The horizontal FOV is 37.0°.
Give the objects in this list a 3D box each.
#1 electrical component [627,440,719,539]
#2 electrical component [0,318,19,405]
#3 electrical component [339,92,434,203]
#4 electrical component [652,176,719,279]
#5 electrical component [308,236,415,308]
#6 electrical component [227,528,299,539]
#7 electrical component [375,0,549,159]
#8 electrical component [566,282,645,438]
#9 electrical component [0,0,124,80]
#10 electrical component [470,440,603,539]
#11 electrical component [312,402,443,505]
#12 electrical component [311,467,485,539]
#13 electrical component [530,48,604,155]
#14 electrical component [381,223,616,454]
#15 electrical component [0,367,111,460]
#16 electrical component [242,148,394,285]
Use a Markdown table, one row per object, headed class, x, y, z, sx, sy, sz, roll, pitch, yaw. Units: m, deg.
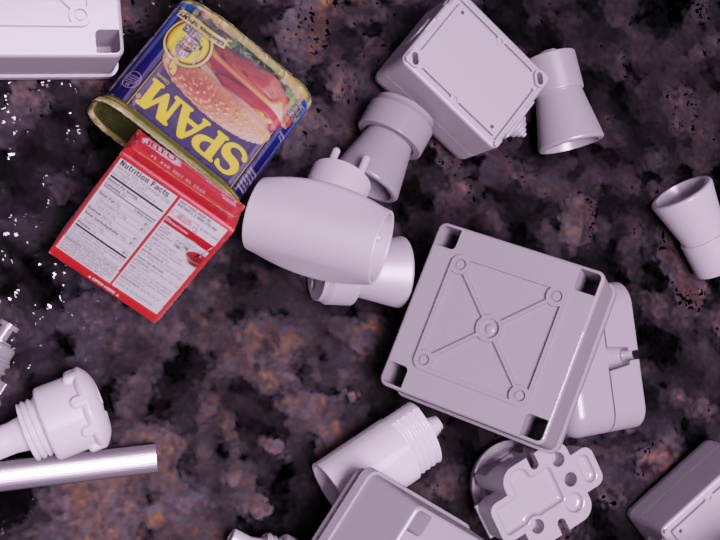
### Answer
| class | x | y | z | sx | sy | sz | roll | pitch | yaw |
| --- | --- | --- | --- | --- | --- | --- | --- | --- | --- |
| electrical component | 0.229 | 0.169 | 0.725 | 0.096 | 0.061 | 0.061 | -39 | 99 | -10 |
| electrical component | -0.211 | 0.062 | 0.580 | 0.040 | 0.040 | 0.078 | 34 | 76 | -15 |
| electrical component | 0.016 | -0.076 | 0.668 | 0.045 | 0.045 | 0.055 | 32 | 76 | -15 |
| electrical component | 0.238 | -0.027 | 0.748 | 0.044 | 0.044 | 0.065 | -36 | 103 | -18 |
| electrical component | 0.000 | 0.000 | 0.658 | 0.055 | 0.045 | 0.045 | 3 | 85 | -19 |
| electrical component | -0.050 | 0.171 | 0.634 | 0.061 | 0.035 | 0.035 | 31 | 77 | -13 |
| electrical component | 0.067 | -0.116 | 0.681 | 0.096 | 0.061 | 0.061 | 42 | 74 | -13 |
| electrical component | 0.142 | 0.059 | 0.700 | 0.059 | 0.054 | 0.095 | -7 | 89 | -20 |
| electrical component | -0.190 | -0.163 | 0.593 | 0.109 | 0.056 | 0.108 | -4 | 88 | -20 |
| electrical component | 0.105 | 0.138 | 0.680 | 0.078 | 0.057 | 0.058 | -28 | 96 | -19 |
| electrical component | 0.016 | 0.114 | 0.657 | 0.081 | 0.043 | 0.043 | -31 | 97 | -19 |
| electrical component | 0.018 | 0.185 | 0.619 | 0.109 | 0.056 | 0.108 | 39 | 82 | -42 |
| electrical component | 0.133 | -0.114 | 0.716 | 0.044 | 0.044 | 0.065 | -12 | 86 | -20 |
| electrical component | 0.084 | 0.040 | 0.649 | 0.109 | 0.056 | 0.108 | 19 | 83 | 23 |
| electrical component | -0.171 | 0.084 | 0.592 | 0.062 | 0.048 | 0.048 | -21 | 94 | -13 |
| electrical component | -0.018 | -0.037 | 0.620 | 0.077 | 0.043 | 0.079 | 16 | 62 | 12 |
